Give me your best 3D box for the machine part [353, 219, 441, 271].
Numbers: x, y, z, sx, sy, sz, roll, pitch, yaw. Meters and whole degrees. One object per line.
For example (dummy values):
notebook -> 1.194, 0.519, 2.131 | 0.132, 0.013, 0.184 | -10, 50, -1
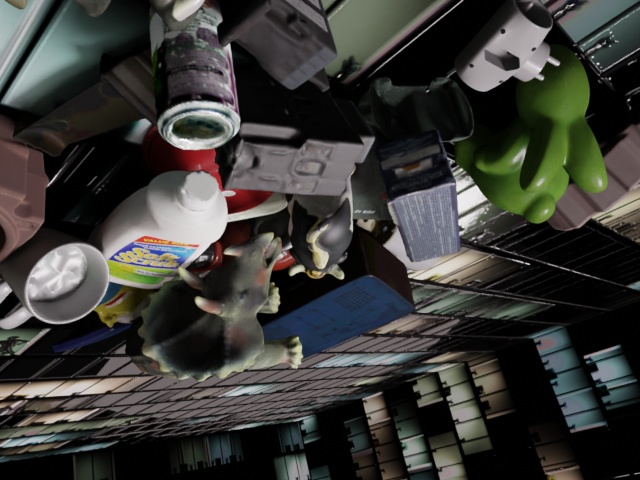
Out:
machine part -> 0.117, -0.005, 0.790 | 0.079, 0.079, 0.243 | -26, 155, 26

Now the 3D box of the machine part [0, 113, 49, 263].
machine part -> -0.352, -0.036, 0.437 | 0.201, 0.087, 0.201 | -27, 154, 30

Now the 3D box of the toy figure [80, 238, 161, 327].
toy figure -> -0.269, 0.046, 0.681 | 0.082, 0.089, 0.180 | -13, 149, 19

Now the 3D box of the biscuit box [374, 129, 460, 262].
biscuit box -> 0.105, -0.034, 0.553 | 0.063, 0.059, 0.202 | -16, 158, 9

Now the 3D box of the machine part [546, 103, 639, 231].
machine part -> 0.340, -0.086, 0.661 | 0.179, 0.056, 0.179 | -45, 177, -3

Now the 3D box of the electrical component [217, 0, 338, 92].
electrical component -> -0.021, -0.150, 0.384 | 0.048, 0.075, 0.119 | -29, 149, 31

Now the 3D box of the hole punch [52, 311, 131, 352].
hole punch -> -0.322, 0.111, 0.790 | 0.142, 0.092, 0.115 | -24, 159, 13

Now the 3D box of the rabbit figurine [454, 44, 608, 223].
rabbit figurine -> 0.220, -0.108, 0.557 | 0.121, 0.159, 0.170 | -4, 141, -1

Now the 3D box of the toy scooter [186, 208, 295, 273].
toy scooter -> -0.091, 0.018, 0.726 | 0.184, 0.075, 0.135 | -14, 158, 7

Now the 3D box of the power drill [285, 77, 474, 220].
power drill -> 0.085, -0.088, 0.597 | 0.232, 0.086, 0.207 | -4, 162, -17

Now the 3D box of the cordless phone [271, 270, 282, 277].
cordless phone -> -0.028, 0.074, 0.910 | 0.147, 0.089, 0.184 | -25, 166, 21

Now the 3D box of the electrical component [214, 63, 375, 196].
electrical component -> -0.025, -0.094, 0.449 | 0.134, 0.115, 0.058 | -2, 139, -29

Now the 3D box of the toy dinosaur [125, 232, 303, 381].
toy dinosaur -> -0.164, 0.115, 0.654 | 0.192, 0.131, 0.405 | 6, 159, -41

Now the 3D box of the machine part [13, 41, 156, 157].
machine part -> -0.177, -0.108, 0.436 | 0.139, 0.039, 0.084 | -20, 162, 9

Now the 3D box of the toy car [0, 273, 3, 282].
toy car -> -0.444, 0.031, 0.576 | 0.202, 0.053, 0.089 | -10, 167, -21

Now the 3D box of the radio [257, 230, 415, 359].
radio -> 0.008, 0.086, 0.743 | 0.230, 0.073, 0.131 | -29, 138, 30

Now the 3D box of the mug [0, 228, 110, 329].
mug -> -0.283, 0.037, 0.538 | 0.109, 0.107, 0.080 | -51, 137, -21

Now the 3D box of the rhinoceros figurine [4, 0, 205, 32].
rhinoceros figurine -> -0.130, -0.179, 0.270 | 0.112, 0.073, 0.190 | -30, 153, 8

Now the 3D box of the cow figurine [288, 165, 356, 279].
cow figurine -> 0.001, -0.001, 0.547 | 0.068, 0.098, 0.167 | -1, 150, -2
